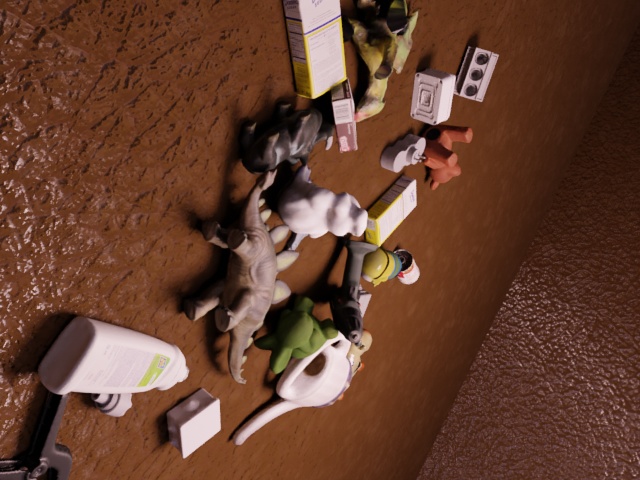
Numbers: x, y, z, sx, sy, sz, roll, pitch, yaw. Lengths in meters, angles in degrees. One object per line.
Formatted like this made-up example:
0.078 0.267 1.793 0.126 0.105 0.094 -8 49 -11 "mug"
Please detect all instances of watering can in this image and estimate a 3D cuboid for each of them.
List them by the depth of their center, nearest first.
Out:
-0.043 0.351 1.223 0.348 0.105 0.221 -47 146 -3 "watering can"

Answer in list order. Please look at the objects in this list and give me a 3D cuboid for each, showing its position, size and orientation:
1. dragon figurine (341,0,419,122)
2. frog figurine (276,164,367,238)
0.134 -0.417 0.969 0.245 0.123 0.405 -24 135 -68 "dragon figurine"
0.003 -0.047 0.929 0.124 0.161 0.134 -37 161 -29 "frog figurine"
